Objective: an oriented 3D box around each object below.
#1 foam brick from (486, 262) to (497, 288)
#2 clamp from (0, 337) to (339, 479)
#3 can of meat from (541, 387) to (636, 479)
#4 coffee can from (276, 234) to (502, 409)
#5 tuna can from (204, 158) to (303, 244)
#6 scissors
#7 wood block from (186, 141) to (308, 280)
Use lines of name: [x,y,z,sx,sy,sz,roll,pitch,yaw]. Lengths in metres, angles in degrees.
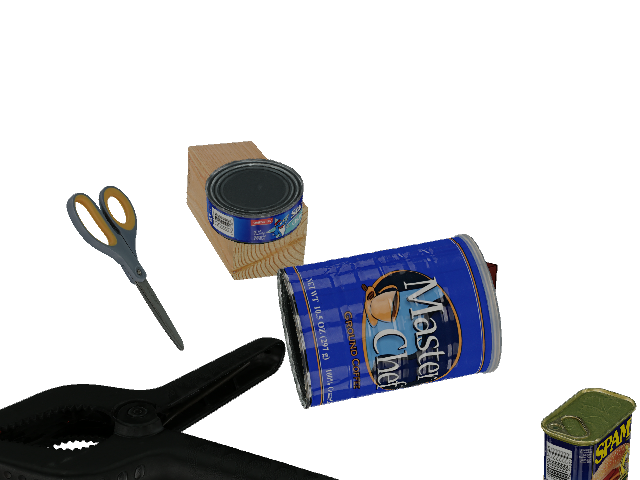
foam brick: [0.147,0.061,1.108,0.051,0.078,0.053,-14,20,-42]
clamp: [-0.097,0.104,0.591,0.210,0.036,0.164,-1,24,-9]
can of meat: [0.248,0.197,0.991,0.058,0.084,0.101,14,26,39]
coffee can: [0.047,0.058,0.770,0.140,0.103,0.103,-10,1,-7]
tuna can: [-0.057,-0.034,0.934,0.086,0.034,0.086,1,38,-1]
scissors: [-0.199,0.020,1.169,0.016,0.201,0.096,-28,20,33]
wood block: [-0.095,-0.042,1.324,0.090,0.090,0.206,-6,29,-21]
